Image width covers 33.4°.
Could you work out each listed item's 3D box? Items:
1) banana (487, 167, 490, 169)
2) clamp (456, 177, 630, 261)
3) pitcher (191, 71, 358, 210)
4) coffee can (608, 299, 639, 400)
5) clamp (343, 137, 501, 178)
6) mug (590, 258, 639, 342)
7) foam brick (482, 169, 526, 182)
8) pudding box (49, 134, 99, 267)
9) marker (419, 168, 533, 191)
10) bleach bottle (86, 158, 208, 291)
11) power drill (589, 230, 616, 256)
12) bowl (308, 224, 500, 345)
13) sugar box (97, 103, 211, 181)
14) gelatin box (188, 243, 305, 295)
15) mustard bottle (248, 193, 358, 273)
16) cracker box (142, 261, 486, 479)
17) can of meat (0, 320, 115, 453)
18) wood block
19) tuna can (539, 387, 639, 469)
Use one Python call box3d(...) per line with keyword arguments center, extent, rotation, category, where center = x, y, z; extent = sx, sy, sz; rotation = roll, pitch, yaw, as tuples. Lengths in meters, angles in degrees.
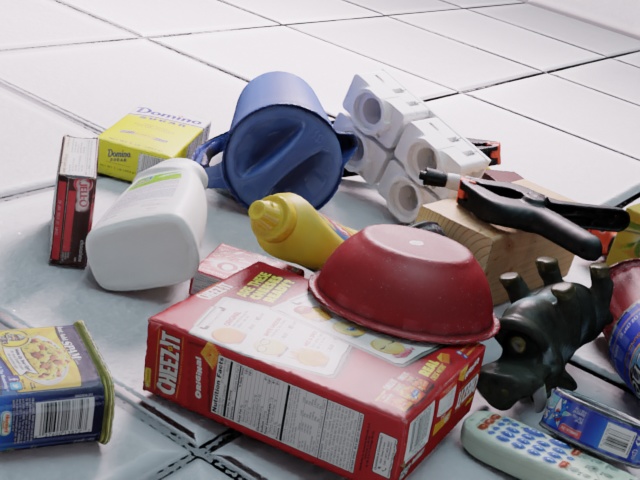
box3d(center=(0.190, -0.072, 1.377), extent=(0.070, 0.037, 0.197), rotation=(19, 23, 19), category="banana")
box3d(center=(0.211, -0.023, 1.040), extent=(0.172, 0.039, 0.120), rotation=(13, 17, 17), category="clamp")
box3d(center=(-0.057, -0.121, 1.254), extent=(0.149, 0.145, 0.243), rotation=(28, 16, -13), category="pitcher")
box3d(center=(0.327, 0.120, 0.927), extent=(0.102, 0.103, 0.140), rotation=(7, 23, -15), category="coffee can")
box3d(center=(0.125, -0.108, 1.372), extent=(0.210, 0.036, 0.164), rotation=(4, 21, 25), category="clamp")
box3d(center=(0.324, 0.070, 1.035), extent=(0.093, 0.117, 0.081), rotation=(41, 19, -23), category="mug")
box3d(center=(0.212, -0.039, 1.263), extent=(0.051, 0.078, 0.053), rotation=(2, 24, -24), category="foam brick")
box3d(center=(-0.229, -0.039, 0.997), extent=(0.039, 0.090, 0.113), rotation=(6, 23, -15), category="pudding box")
box3d(center=(0.163, -0.056, 1.117), extent=(0.121, 0.020, 0.020), rotation=(12, 23, -3), category="marker")
box3d(center=(-0.149, -0.031, 1.040), extent=(0.102, 0.068, 0.250), rotation=(-10, 20, 7), category="bleach bottle")
box3d(center=(0.418, 0.023, 1.261), extent=(0.184, 0.057, 0.188), rotation=(-2, 24, -42), category="power drill")
box3d(center=(0.074, 0.028, 0.869), extent=(0.162, 0.055, 0.162), rotation=(11, 16, -3), category="bowl")
box3d(center=(-0.193, -0.114, 1.248), extent=(0.093, 0.048, 0.176), rotation=(15, 24, 3), category="sugar box")
box3d(center=(-0.067, 0.039, 0.987), extent=(0.089, 0.030, 0.073), rotation=(18, 24, 10), category="gelatin box")
box3d(center=(-0.006, 0.001, 0.975), extent=(0.096, 0.058, 0.191), rotation=(38, 6, 34), category="mustard bottle")
box3d(center=(-0.003, 0.099, 0.820), extent=(0.214, 0.072, 0.164), rotation=(18, 22, 23), category="cracker box")
box3d(center=(-0.197, 0.101, 0.738), extent=(0.083, 0.057, 0.102), rotation=(-2, 27, -28), category="can of meat")
box3d(center=(0.190, 0.004, 1.136), extent=(0.091, 0.090, 0.205), rotation=(29, 28, 32), category="wood block")
box3d(center=(0.221, 0.149, 0.851), extent=(0.086, 0.034, 0.086), rotation=(22, 1, -1), category="tuna can")
